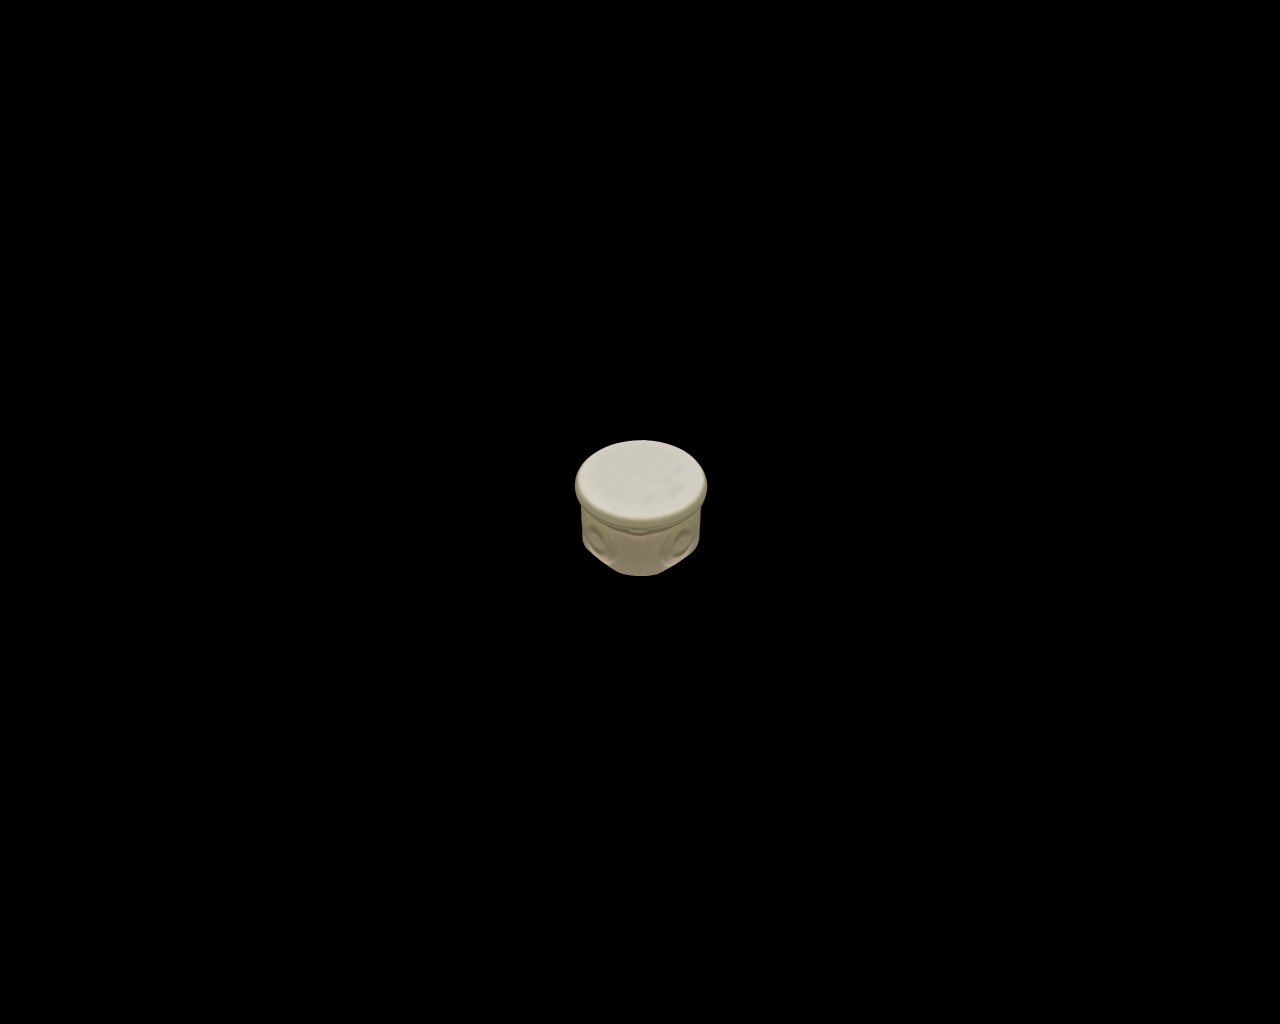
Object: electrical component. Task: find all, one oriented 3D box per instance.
[{"bbox_3d":[0.001,-0.003,0.650,0.080,0.050,0.080,0,40,0],"label":"electrical component"}]
